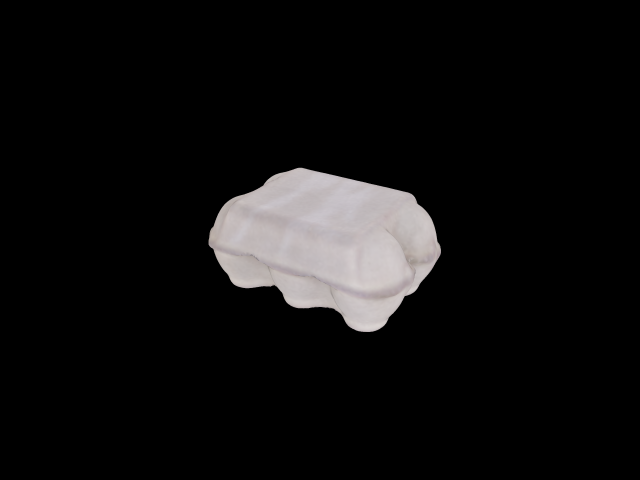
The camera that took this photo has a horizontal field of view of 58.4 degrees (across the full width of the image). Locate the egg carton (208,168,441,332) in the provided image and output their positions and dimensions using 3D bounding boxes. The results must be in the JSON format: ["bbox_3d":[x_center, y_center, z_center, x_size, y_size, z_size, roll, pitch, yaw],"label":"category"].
[{"bbox_3d":[0.004,0.001,0.400,0.149,0.069,0.107,16,32,27],"label":"egg carton"}]
